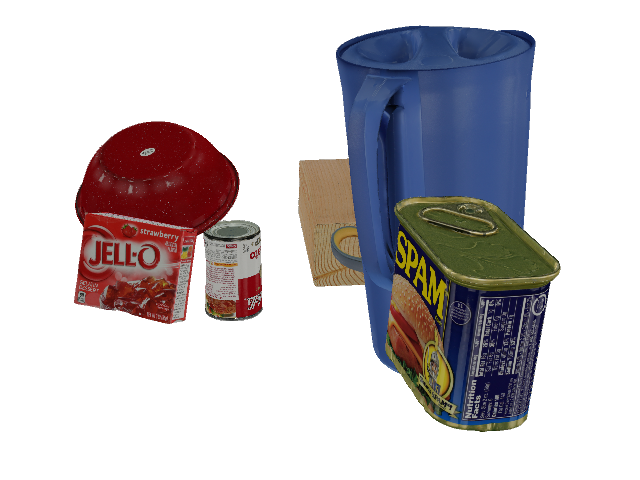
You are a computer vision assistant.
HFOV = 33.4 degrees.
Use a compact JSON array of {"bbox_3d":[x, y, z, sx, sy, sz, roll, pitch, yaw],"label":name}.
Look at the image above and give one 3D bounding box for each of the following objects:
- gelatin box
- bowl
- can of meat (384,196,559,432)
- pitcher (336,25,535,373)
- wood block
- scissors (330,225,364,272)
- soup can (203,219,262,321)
[{"bbox_3d":[-0.144,0.020,0.826,0.089,0.073,0.030,11,6,20],"label":"gelatin box"},{"bbox_3d":[-0.161,-0.066,1.024,0.162,0.055,0.162,-4,43,3],"label":"bowl"},{"bbox_3d":[0.071,0.035,0.533,0.057,0.084,0.102,-3,24,-15],"label":"can of meat"},{"bbox_3d":[0.079,-0.023,0.752,0.149,0.243,0.145,-10,23,-12],"label":"pitcher"},{"bbox_3d":[0.025,-0.028,1.410,0.090,0.090,0.206,-2,27,-6],"label":"wood block"},{"bbox_3d":[0.067,0.036,0.915,0.096,0.016,0.202,-10,41,-4],"label":"scissors"},{"bbox_3d":[-0.102,0.034,1.243,0.068,0.102,0.068,0,20,0],"label":"soup can"}]
